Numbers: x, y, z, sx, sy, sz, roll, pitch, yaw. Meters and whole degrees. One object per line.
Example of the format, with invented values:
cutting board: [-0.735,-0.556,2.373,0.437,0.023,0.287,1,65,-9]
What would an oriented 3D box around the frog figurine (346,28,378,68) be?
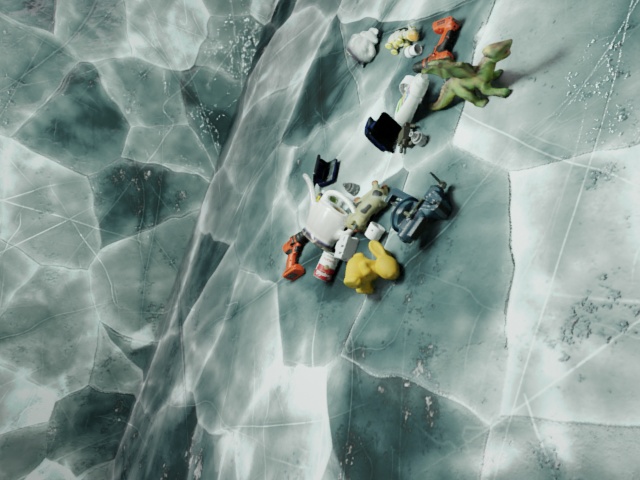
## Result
frog figurine: [0.199,-0.856,2.251,0.158,0.122,0.139,-46,68,17]

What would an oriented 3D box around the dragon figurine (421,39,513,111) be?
dragon figurine: [0.408,-0.487,1.541,0.407,0.241,0.124,-12,65,52]

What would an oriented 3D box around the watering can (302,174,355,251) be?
watering can: [0.006,-0.100,1.983,0.352,0.103,0.222,40,104,37]
